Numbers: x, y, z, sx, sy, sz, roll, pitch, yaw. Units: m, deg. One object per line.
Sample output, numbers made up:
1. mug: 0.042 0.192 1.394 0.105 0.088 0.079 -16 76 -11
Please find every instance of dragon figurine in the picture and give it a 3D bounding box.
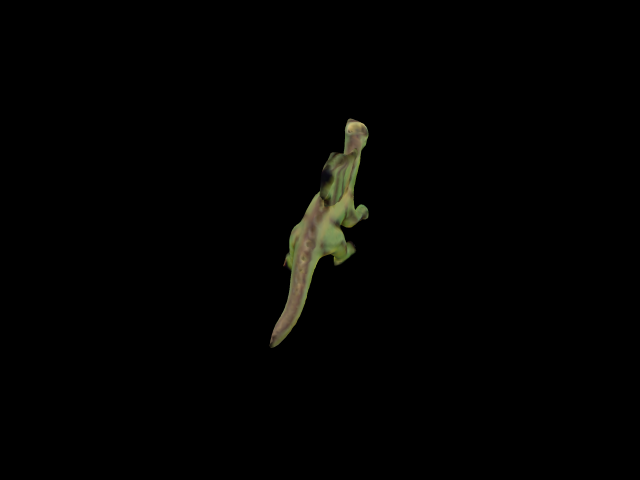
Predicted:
1. dragon figurine: 0.003 -0.043 0.850 0.122 0.419 0.237 15 -34 11
